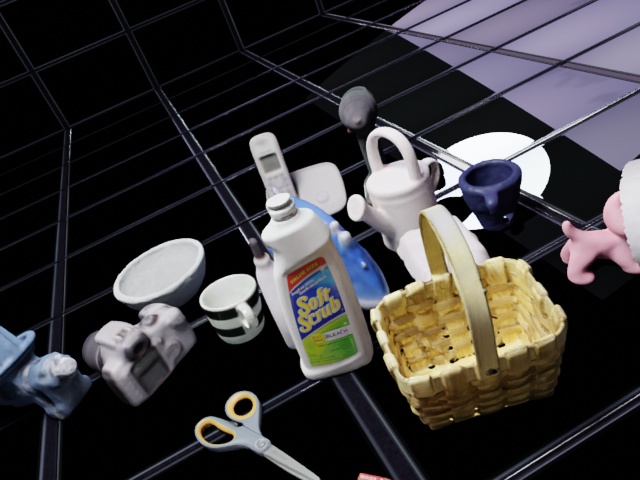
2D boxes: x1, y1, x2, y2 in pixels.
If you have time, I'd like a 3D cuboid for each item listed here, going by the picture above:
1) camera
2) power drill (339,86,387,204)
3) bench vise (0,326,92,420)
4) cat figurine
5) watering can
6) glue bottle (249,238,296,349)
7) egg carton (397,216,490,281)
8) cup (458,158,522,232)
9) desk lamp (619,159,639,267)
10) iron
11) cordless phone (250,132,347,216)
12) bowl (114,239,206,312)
[{"bbox_3d":[-0.286,0.155,0.860,0.136,0.101,0.143,5,40,36],"label":"camera"},{"bbox_3d":[0.089,-0.176,1.032,0.075,0.209,0.229,-16,32,9],"label":"power drill"},{"bbox_3d":[-0.446,0.159,0.837,0.207,0.220,0.121,-15,32,11],"label":"bench vise"},{"bbox_3d":[0.362,-0.017,0.707,0.127,0.118,0.067,-15,32,12],"label":"cat figurine"},{"bbox_3d":[0.119,-0.079,0.879,0.100,0.194,0.173,2,39,34],"label":"watering can"},{"bbox_3d":[-0.060,0.067,0.786,0.037,0.173,0.078,-24,31,-2],"label":"glue bottle"},{"bbox_3d":[0.175,0.029,0.800,0.107,0.069,0.150,-23,31,-1],"label":"egg carton"},{"bbox_3d":[0.259,-0.053,0.849,0.091,0.095,0.118,-10,33,18],"label":"cup"},{"bbox_3d":[0.402,0.014,0.542,0.202,0.214,0.118,5,41,37],"label":"desk lamp"},{"bbox_3d":[0.008,0.003,0.872,0.119,0.142,0.257,-35,34,-21],"label":"iron"},{"bbox_3d":[-0.040,-0.120,1.048,0.147,0.185,0.094,-21,31,3],"label":"cordless phone"},{"bbox_3d":[-0.265,0.075,0.995,0.167,0.075,0.167,-16,32,10],"label":"bowl"}]
